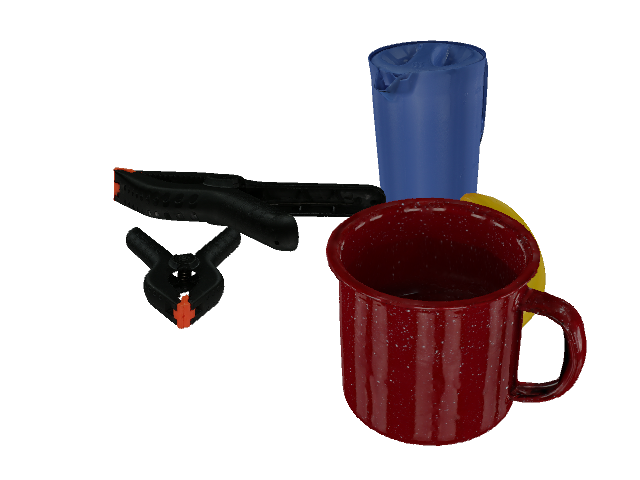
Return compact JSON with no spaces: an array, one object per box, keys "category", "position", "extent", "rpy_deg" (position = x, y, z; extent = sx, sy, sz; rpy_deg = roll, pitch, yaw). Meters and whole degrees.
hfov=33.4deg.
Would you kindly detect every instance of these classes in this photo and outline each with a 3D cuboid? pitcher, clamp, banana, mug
[{"category":"pitcher","position":[0.134,-0.110,1.261],"extent":[0.149,0.243,0.145],"rpy_deg":[-4,25,-1]},{"category":"clamp","position":[-0.072,-0.028,0.799],"extent":[0.210,0.036,0.164],"rpy_deg":[7,13,18]},{"category":"banana","position":[0.149,0.017,0.882],"extent":[0.070,0.037,0.197],"rpy_deg":[0,37,8]},{"category":"mug","position":[0.061,0.040,0.480],"extent":[0.117,0.081,0.093],"rpy_deg":[11,33,21]},{"category":"clamp","position":[-0.129,0.029,1.081],"extent":[0.120,0.039,0.171],"rpy_deg":[-11,34,-11]}]
